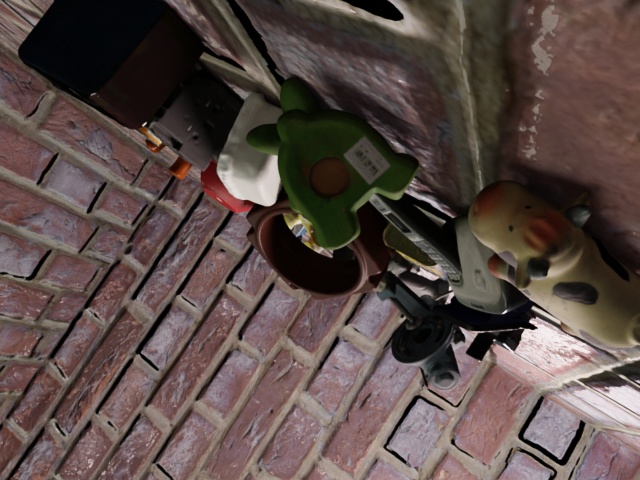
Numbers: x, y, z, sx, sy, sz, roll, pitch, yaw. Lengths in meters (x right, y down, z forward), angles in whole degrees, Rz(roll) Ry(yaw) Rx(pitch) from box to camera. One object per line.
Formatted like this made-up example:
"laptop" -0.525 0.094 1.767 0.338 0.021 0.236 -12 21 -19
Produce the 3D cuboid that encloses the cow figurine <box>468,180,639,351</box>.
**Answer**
"cow figurine" 0.200 0.023 0.441 0.195 0.085 0.127 37 180 -14

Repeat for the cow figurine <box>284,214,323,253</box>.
"cow figurine" -0.020 -0.060 0.981 0.167 0.098 0.068 52 148 15

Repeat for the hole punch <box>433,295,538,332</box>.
"hole punch" 0.248 0.082 0.815 0.116 0.092 0.142 4 -175 -25

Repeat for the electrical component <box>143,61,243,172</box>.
"electrical component" -0.167 -0.166 0.746 0.058 0.115 0.134 34 177 45

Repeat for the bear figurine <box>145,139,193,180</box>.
"bear figurine" -0.295 -0.211 1.066 0.120 0.132 0.196 47 -178 2

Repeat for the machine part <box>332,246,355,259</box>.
"machine part" 0.053 0.012 1.016 0.084 0.138 0.039 27 -161 36

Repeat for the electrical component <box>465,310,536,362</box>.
"electrical component" 0.299 0.155 0.908 0.047 0.119 0.075 37 171 -39

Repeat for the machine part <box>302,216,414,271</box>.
"machine part" 0.058 -0.027 0.905 0.243 0.079 0.079 32 175 -2

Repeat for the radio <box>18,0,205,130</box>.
"radio" -0.256 -0.224 0.638 0.230 0.131 0.073 29 172 36

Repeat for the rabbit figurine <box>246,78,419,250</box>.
"rabbit figurine" 0.001 -0.080 0.556 0.159 0.121 0.170 37 -170 -6

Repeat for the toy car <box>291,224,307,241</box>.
"toy car" -0.063 -0.064 1.104 0.109 0.161 0.103 29 -144 -14

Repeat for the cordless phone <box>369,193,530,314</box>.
"cordless phone" 0.135 -0.008 0.575 0.184 0.088 0.146 38 175 -5

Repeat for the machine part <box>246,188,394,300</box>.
"machine part" -0.002 -0.003 0.839 0.201 0.087 0.201 -15 124 42

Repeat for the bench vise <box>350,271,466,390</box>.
"bench vise" 0.167 0.129 0.915 0.240 0.129 0.224 45 -146 -22

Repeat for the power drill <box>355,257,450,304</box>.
"power drill" 0.141 0.084 1.090 0.207 0.086 0.232 31 145 -17
